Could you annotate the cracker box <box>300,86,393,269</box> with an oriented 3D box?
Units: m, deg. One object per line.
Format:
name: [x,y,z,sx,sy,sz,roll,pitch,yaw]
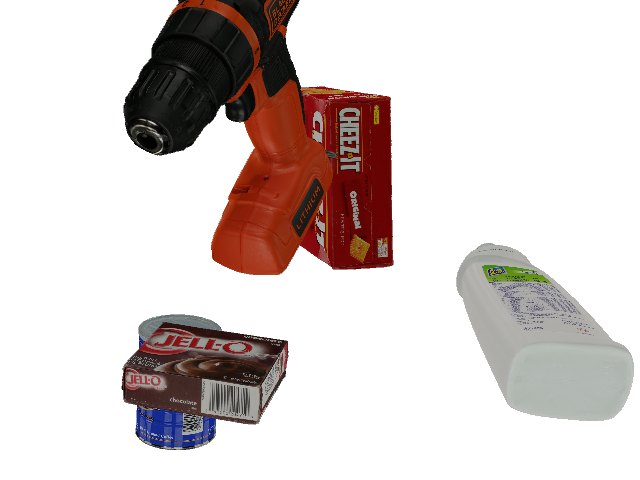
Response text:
cracker box: [0.007,-0.071,1.098,0.072,0.164,0.214,-5,12,-15]

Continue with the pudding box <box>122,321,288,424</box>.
pudding box: [-0.090,0.104,0.856,0.113,0.039,0.090,10,21,10]

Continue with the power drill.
power drill: [-0.044,-0.067,0.615,0.057,0.184,0.187,14,-39,18]

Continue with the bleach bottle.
bleach bottle: [0.180,0.062,0.925,0.102,0.068,0.251,6,21,-6]

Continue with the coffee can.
coffee can: [-0.177,0.175,1.332,0.103,0.140,0.103,4,16,-1]
